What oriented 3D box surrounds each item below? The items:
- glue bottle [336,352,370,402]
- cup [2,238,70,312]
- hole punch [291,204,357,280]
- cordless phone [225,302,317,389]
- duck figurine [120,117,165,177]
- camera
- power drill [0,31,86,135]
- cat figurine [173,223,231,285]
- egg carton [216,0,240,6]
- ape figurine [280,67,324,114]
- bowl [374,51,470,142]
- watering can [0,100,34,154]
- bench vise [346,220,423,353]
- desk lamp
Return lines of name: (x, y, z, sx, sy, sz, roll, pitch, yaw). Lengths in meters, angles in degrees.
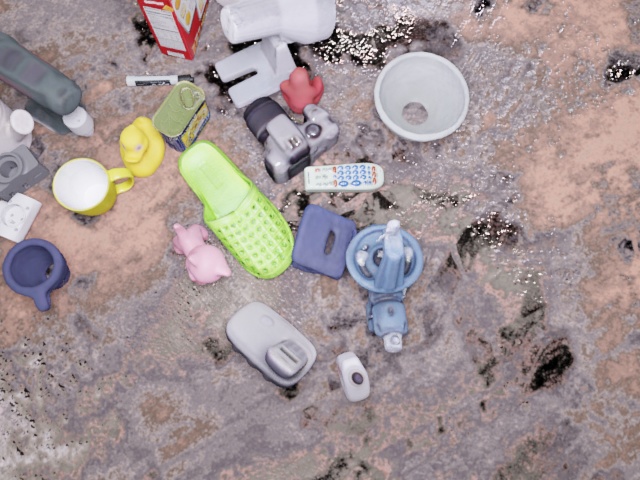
glue bottle: (0.052, 0.207, 0.864, 0.037, 0.173, 0.078, -19, 78, -5)
cup: (-0.443, 0.062, 0.927, 0.092, 0.095, 0.118, -19, 78, -5)
hole punch: (0.009, 0.003, 0.952, 0.101, 0.091, 0.109, 15, 77, 3)
cordless phone: (-0.078, 0.156, 0.867, 0.147, 0.185, 0.094, 37, 79, 7)
duck figurine: (-0.314, -0.169, 0.987, 0.077, 0.086, 0.104, 4, 77, 0)
camera: (-0.057, -0.194, 0.990, 0.143, 0.101, 0.137, -37, 80, -9)
power drill: (-0.482, -0.261, 0.941, 0.229, 0.208, 0.076, 29, 78, 6)
cat figurine: (-0.196, 0.024, 0.929, 0.067, 0.118, 0.127, -37, 80, -8)
egg carton: (-0.121, -0.458, 1.064, 0.150, 0.069, 0.107, 30, 78, 6)
ape figurine: (-0.034, -0.272, 1.012, 0.078, 0.092, 0.076, 12, 77, 2)
bowl: (0.175, -0.243, 1.019, 0.167, 0.075, 0.167, 0, 77, -1)
watering can: (-0.555, -0.201, 0.934, 0.173, 0.194, 0.101, -12, 78, -4)
bench vise: (0.116, 0.058, 0.876, 0.121, 0.220, 0.207, -22, 78, -6)
desk lamp: (-0.080, -0.343, 0.965, 0.203, 0.213, 0.118, -28, 79, -7)
